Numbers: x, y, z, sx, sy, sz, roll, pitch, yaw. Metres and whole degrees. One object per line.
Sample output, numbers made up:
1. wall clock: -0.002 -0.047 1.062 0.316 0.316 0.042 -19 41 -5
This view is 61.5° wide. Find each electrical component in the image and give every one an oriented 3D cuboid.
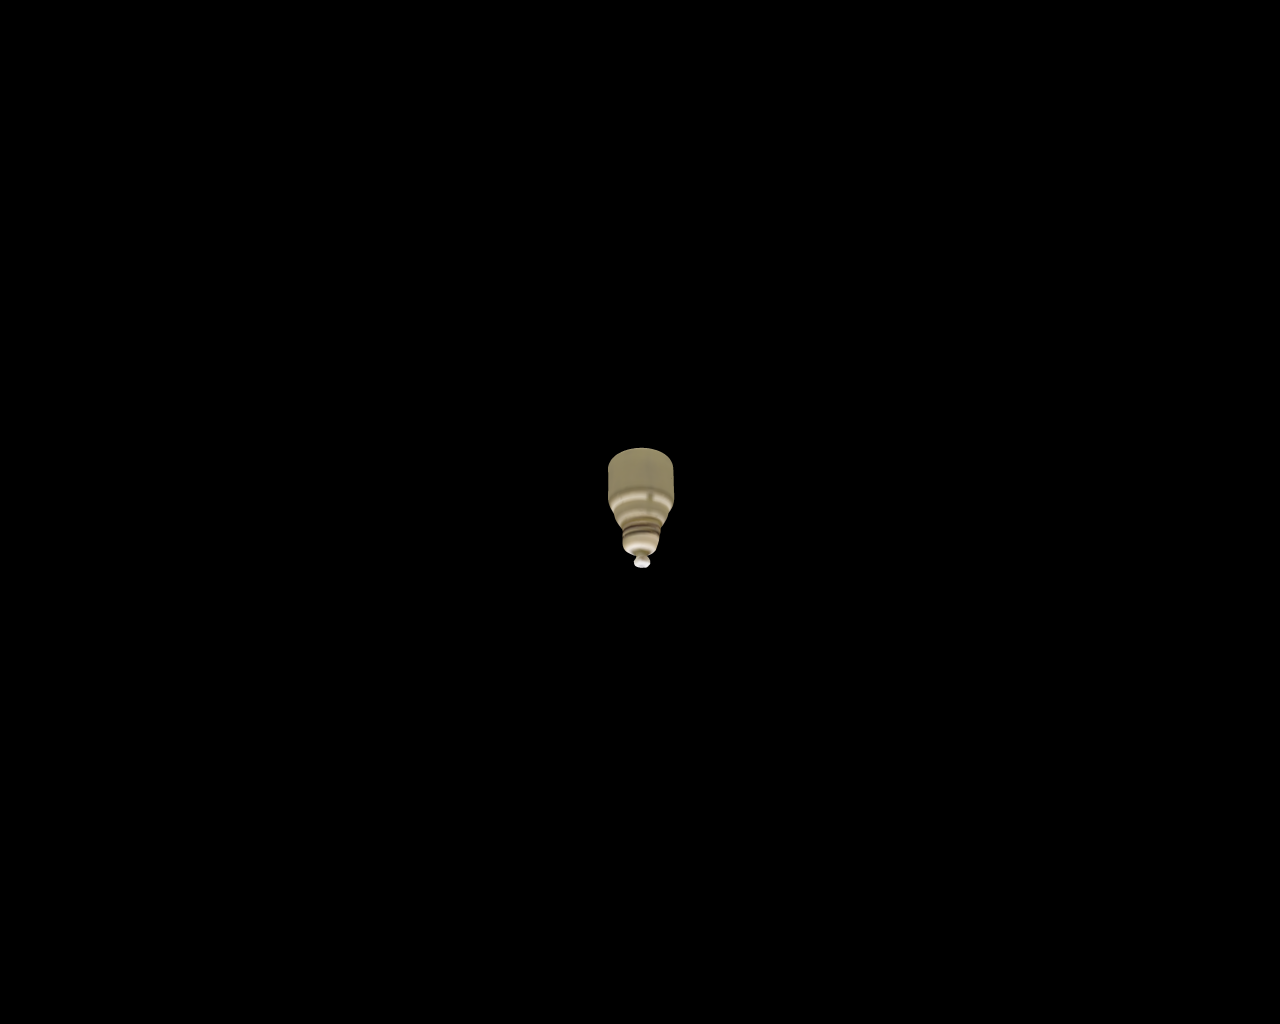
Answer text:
1. electrical component: 0.001 -0.003 0.650 0.040 0.078 0.040 0 -28 0
